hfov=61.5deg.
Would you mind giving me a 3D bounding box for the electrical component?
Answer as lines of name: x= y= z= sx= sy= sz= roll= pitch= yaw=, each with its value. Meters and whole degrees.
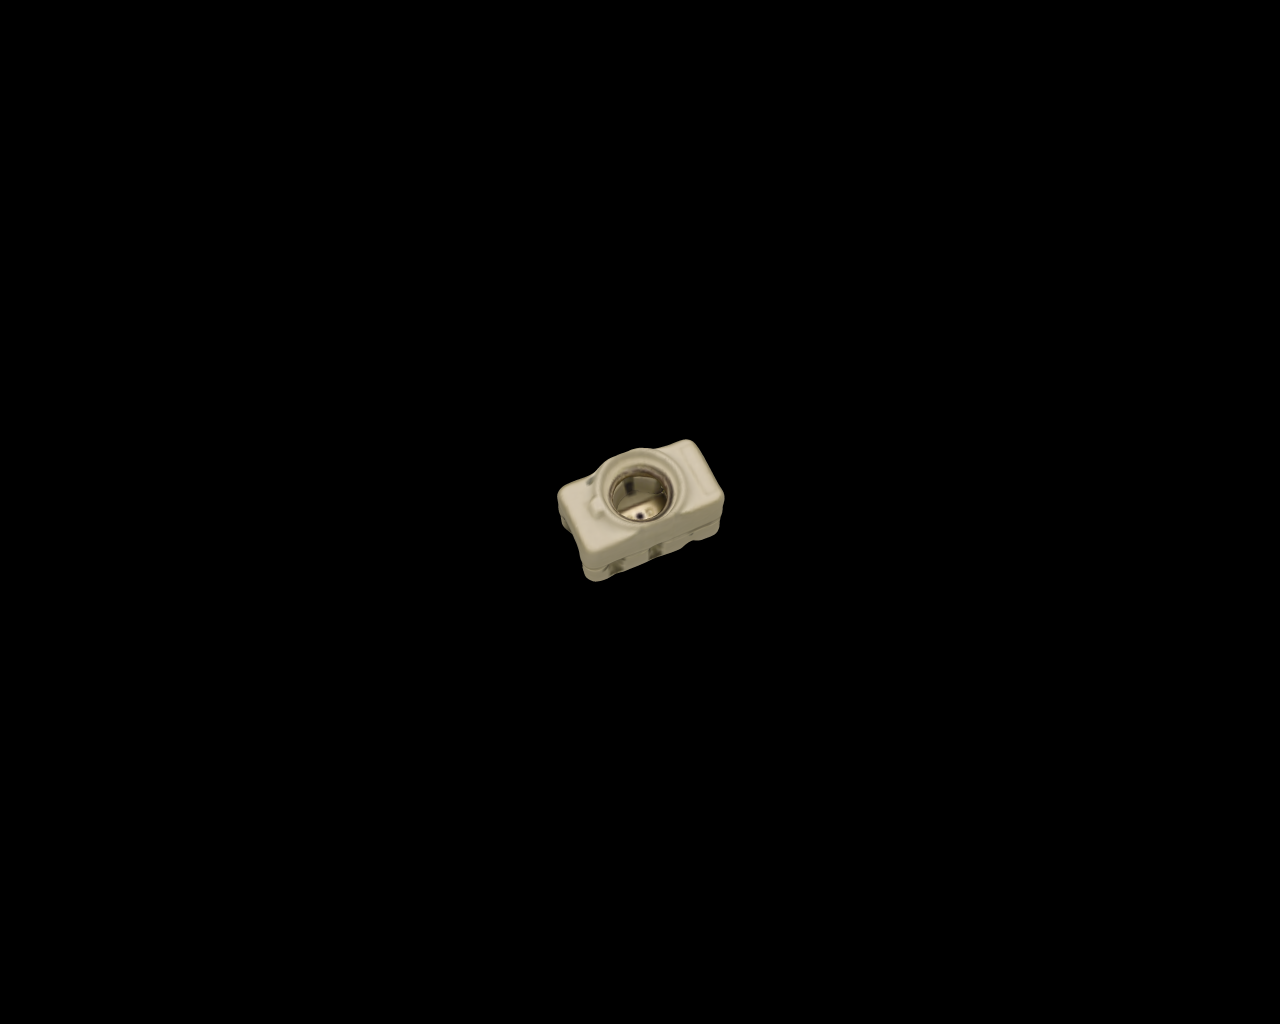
electrical component: x=0.001 y=-0.003 z=0.650 sx=0.089 sy=0.050 sz=0.055 roll=-22 pitch=-24 yaw=-10
